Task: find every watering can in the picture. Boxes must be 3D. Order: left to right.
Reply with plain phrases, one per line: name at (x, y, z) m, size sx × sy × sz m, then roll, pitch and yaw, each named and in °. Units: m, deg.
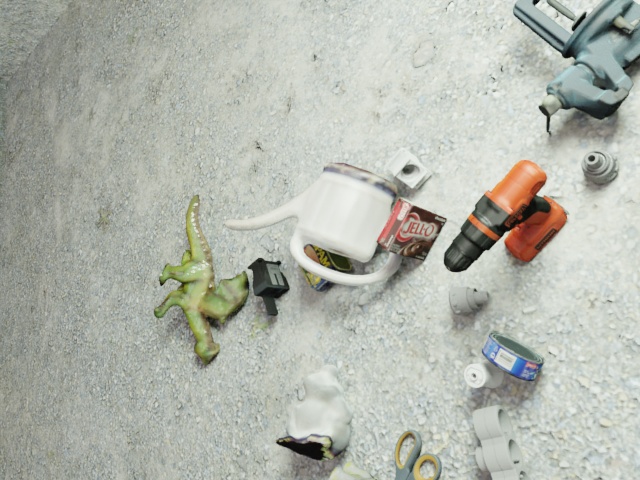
watering can at (0.003, -0.050, 0.986) m, size 0.349 × 0.103 × 0.226 m, roll 21°, pitch 80°, yaw 13°

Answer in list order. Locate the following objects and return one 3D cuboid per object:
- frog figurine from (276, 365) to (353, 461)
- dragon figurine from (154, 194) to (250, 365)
frog figurine at (0.003, 0.327, 0.986) m, size 0.135 × 0.121 × 0.163 m, roll -34°, pitch 24°, yaw 40°
dragon figurine at (-0.272, 0.101, 1.276) m, size 0.243 × 0.122 × 0.411 m, roll 11°, pitch 89°, yaw 24°
